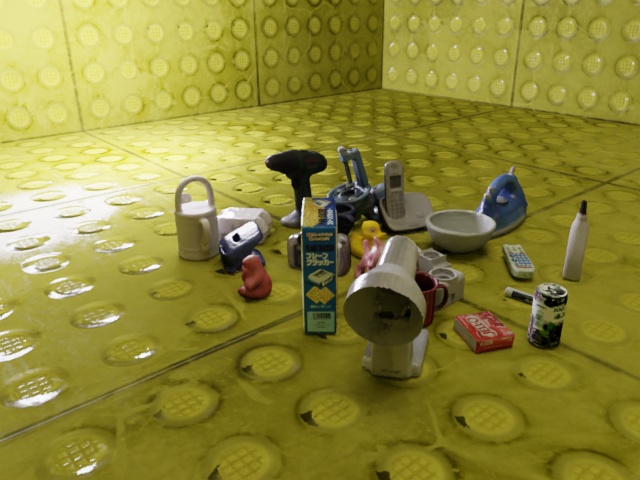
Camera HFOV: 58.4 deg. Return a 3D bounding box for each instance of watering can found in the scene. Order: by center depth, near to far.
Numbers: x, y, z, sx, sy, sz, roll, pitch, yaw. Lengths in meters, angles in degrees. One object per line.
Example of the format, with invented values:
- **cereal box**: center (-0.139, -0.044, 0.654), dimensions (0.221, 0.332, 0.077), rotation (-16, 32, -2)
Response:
- **watering can**: center (-0.298, -0.060, 1.357), dimensions (0.172, 0.194, 0.101), rotation (17, 28, 35)

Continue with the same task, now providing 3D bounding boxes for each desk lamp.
- **desk lamp**: center (0.114, 0.113, 0.913), dimensions (0.117, 0.214, 0.203), rotation (6, 24, 15)

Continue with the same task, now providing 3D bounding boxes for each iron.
- **iron**: center (0.463, -0.100, 1.503), dimensions (0.118, 0.141, 0.259), rotation (15, 27, 32)

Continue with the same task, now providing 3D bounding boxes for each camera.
- **camera**: center (0.012, 0.005, 1.317), dimensions (0.142, 0.101, 0.137), rotation (9, 25, 22)

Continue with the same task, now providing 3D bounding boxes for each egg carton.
- **egg carton**: center (-0.198, -0.037, 1.460), dimensions (0.150, 0.069, 0.107), rotation (3, 23, 8)

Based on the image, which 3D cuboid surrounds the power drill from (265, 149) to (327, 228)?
- **power drill**: center (-0.061, -0.145, 1.534), dimensions (0.075, 0.208, 0.230), rotation (14, 27, 31)

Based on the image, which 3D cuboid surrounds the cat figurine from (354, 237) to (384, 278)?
- **cat figurine**: center (0.121, 0.042, 1.205), dimensions (0.067, 0.118, 0.127), rotation (-9, 24, -19)

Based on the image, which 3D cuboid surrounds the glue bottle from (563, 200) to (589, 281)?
- **glue bottle**: center (0.555, -0.003, 1.230), dimensions (0.037, 0.173, 0.078), rotation (10, 25, 23)

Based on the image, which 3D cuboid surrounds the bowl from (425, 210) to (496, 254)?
- **bowl**: center (0.337, -0.013, 1.384), dimensions (0.167, 0.075, 0.167), rotation (0, 23, 0)

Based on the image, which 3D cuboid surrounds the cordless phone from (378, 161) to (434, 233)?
- **cordless phone**: center (0.225, -0.118, 1.493), dimensions (0.148, 0.185, 0.094), rotation (-10, 25, -22)

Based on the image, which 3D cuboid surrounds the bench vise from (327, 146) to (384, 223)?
- **bench vise**: center (0.103, -0.150, 1.529), dimensions (0.208, 0.220, 0.121), rotation (-21, 30, -39)

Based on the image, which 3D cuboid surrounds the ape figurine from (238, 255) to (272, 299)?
- **ape figurine**: center (-0.137, 0.073, 1.171), dimensions (0.076, 0.092, 0.078), rotation (3, 23, 7)

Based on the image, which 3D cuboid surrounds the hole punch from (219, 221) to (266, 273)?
- **hole punch**: center (-0.181, 0.014, 1.312), dimensions (0.101, 0.091, 0.108), rotation (-8, 24, -17)

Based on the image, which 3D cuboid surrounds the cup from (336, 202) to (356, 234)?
- **cup**: center (0.051, -0.032, 1.411), dimensions (0.092, 0.095, 0.117), rotation (-14, 26, -28)

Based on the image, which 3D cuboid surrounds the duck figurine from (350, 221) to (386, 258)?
- **duck figurine**: center (0.116, -0.005, 1.357), dimensions (0.104, 0.086, 0.078), rotation (19, 30, 39)
